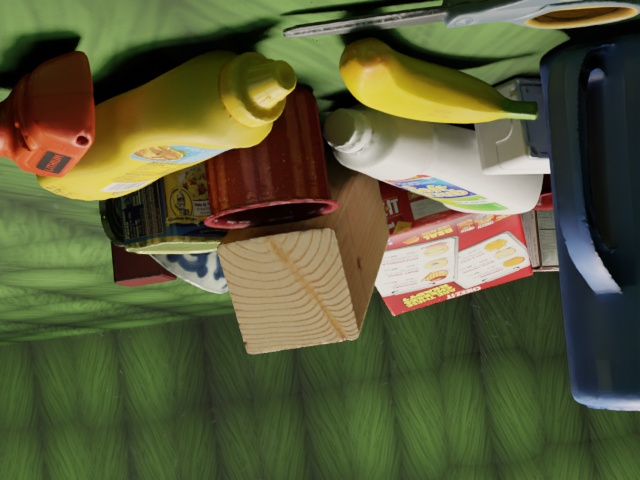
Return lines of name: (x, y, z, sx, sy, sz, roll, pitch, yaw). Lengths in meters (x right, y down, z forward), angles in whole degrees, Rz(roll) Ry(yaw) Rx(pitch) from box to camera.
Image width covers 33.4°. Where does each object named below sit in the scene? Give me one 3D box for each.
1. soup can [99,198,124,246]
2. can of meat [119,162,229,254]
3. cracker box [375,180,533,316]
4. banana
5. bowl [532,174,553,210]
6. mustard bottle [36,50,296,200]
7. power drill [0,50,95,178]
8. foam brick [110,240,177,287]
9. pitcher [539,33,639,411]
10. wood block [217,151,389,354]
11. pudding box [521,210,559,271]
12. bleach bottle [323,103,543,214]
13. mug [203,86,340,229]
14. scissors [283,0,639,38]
soup can: (-0.124, -0.030, 0.897, 0.102, 0.068, 0.069, -3, 172, -38)
can of meat: (-0.108, -0.034, 0.820, 0.058, 0.084, 0.101, -13, 172, 37)
cracker box: (0.124, -0.005, 1.098, 0.164, 0.072, 0.213, -17, 156, 9)
banana: (0.061, -0.099, 0.663, 0.070, 0.037, 0.197, -6, 175, 38)
bowl: (0.274, -0.071, 1.061, 0.162, 0.055, 0.162, -8, 173, -1)
mustard bottle: (-0.086, -0.071, 0.642, 0.192, 0.058, 0.096, -14, 176, 44)
power drill: (-0.216, -0.067, 0.551, 0.187, 0.057, 0.185, -2, 175, -23)
foam brick: (-0.181, 0.005, 1.086, 0.051, 0.078, 0.053, -8, 171, 10)
pitcher: (0.211, -0.011, 0.708, 0.149, 0.243, 0.145, -1, 174, -4)
wood block: (-0.005, 0.001, 0.861, 0.090, 0.091, 0.206, -9, -161, 14)
pudding box: (0.257, -0.021, 1.219, 0.089, 0.113, 0.039, 0, 172, -45)
bleach bottle: (0.081, -0.067, 0.847, 0.103, 0.068, 0.250, 6, 178, 37)
mug: (-0.041, -0.054, 0.736, 0.093, 0.081, 0.117, -6, 173, -17)
scissors: (0.089, -0.127, 0.558, 0.201, 0.016, 0.096, -6, 171, -19)
